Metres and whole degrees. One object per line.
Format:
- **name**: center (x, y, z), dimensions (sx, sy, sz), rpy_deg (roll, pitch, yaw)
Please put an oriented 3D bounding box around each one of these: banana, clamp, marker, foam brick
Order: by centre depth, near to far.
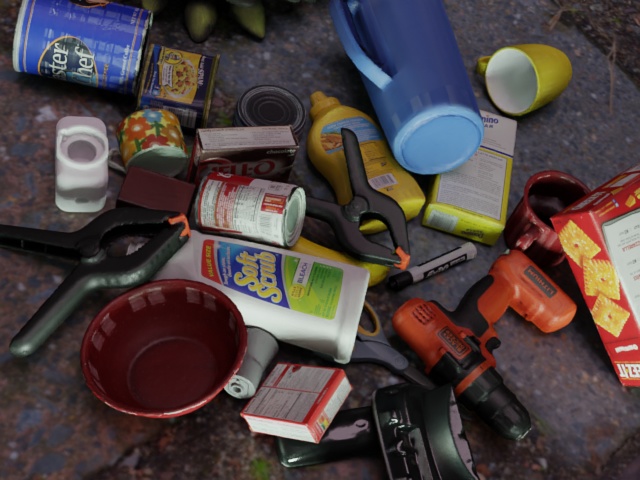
- **clamp**: center (-0.230, 0.027, 1.068), dimensions (0.210, 0.036, 0.164), rpy_deg (-14, 54, -4)
- **foam brick**: center (-0.179, -0.037, 1.153), dimensions (0.078, 0.053, 0.051), rpy_deg (17, 54, -3)
- **clamp**: center (0.042, -0.042, 1.166), dimensions (0.171, 0.039, 0.120), rpy_deg (38, 84, 11)
- **banana**: center (-0.006, 0.013, 1.179), dimensions (0.197, 0.037, 0.069), rpy_deg (18, 36, -4)
- **marker**: center (0.127, 0.031, 1.211), dimensions (0.120, 0.020, 0.020), rpy_deg (-22, 64, -27)

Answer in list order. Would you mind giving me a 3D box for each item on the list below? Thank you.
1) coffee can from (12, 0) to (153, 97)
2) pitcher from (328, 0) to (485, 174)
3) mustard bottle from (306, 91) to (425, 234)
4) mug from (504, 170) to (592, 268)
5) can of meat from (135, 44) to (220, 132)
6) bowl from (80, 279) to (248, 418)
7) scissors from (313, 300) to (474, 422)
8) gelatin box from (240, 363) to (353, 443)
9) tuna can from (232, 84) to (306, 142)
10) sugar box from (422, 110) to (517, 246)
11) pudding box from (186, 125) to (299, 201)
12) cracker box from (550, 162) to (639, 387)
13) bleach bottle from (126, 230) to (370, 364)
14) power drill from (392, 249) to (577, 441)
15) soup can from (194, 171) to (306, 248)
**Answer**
- **coffee can**: center (-0.271, -0.230, 1.228), dimensions (0.140, 0.103, 0.102), rpy_deg (12, 54, -8)
- **pitcher**: center (0.104, -0.200, 1.271), dimensions (0.149, 0.145, 0.243), rpy_deg (-13, 51, -1)
- **mustard bottle**: center (0.038, -0.100, 1.252), dimensions (0.096, 0.058, 0.192), rpy_deg (-18, 63, -25)
- **mug**: center (0.259, -0.014, 1.240), dimensions (0.093, 0.082, 0.117), rpy_deg (40, 55, 12)
- **can of meat**: center (-0.167, -0.178, 1.251), dimensions (0.084, 0.057, 0.102), rpy_deg (11, 55, -7)
- **bowl**: center (-0.148, 0.116, 1.040), dimensions (0.162, 0.055, 0.162), rpy_deg (-2, 49, 2)
- **scissors**: center (0.064, 0.135, 1.125), dimensions (0.096, 0.016, 0.202), rpy_deg (-29, 68, -28)
- **gelatin box**: center (-0.023, 0.159, 1.047), dimensions (0.089, 0.030, 0.073), rpy_deg (0, 41, 39)
- **tuna can**: center (-0.060, -0.144, 1.271), dimensions (0.086, 0.034, 0.086), rpy_deg (7, 55, -10)
- **sugar box**: center (0.182, -0.083, 1.290), dimensions (0.093, 0.048, 0.176), rpy_deg (17, 50, -3)
- **pudding box**: center (-0.088, -0.085, 1.188), dimensions (0.113, 0.090, 0.039), rpy_deg (-7, 58, -20)
- **cracker box**: center (0.367, 0.032, 1.190), dimensions (0.164, 0.072, 0.213), rpy_deg (-30, 101, -30)
- **bleach bottle**: center (-0.080, 0.050, 1.107), dimensions (0.251, 0.068, 0.102), rpy_deg (13, 54, 3)
- **power drill**: center (0.194, 0.105, 1.148), dimensions (0.187, 0.057, 0.184), rpy_deg (-33, 73, -37)
- **soup can**: center (-0.073, -0.032, 1.133), dimensions (0.102, 0.068, 0.068), rpy_deg (10, 52, 16)
